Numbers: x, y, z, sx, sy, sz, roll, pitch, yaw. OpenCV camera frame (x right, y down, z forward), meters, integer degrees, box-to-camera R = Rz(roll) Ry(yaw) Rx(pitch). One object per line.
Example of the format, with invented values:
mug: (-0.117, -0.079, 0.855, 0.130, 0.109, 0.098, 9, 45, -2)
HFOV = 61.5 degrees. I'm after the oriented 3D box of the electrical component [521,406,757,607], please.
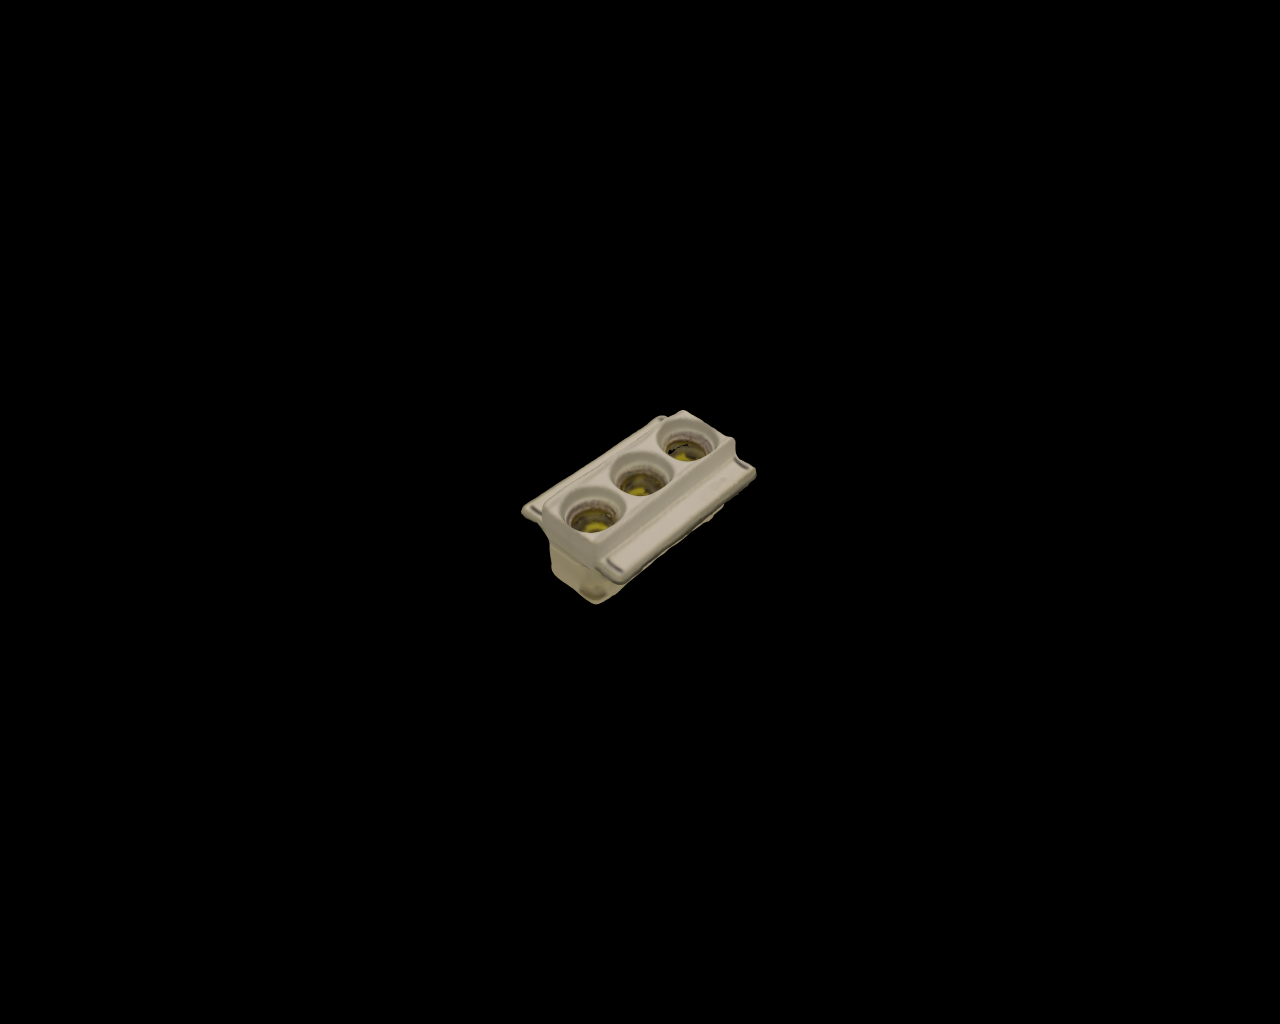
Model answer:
electrical component: (0.001, -0.003, 0.650, 0.079, 0.063, 0.121, 33, 54, 29)
